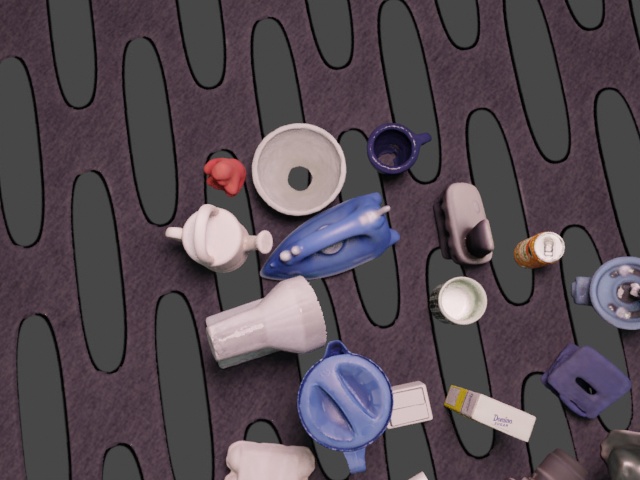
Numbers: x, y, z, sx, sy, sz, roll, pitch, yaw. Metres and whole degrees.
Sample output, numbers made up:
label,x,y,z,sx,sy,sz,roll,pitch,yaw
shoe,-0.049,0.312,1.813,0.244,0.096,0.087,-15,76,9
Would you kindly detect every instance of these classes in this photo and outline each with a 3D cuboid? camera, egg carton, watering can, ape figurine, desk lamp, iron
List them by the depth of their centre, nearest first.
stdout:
label,x,y,z,sx,sy,sz,roll,pitch,yaw
desk lamp,-0.094,0.144,0.927,0.203,0.213,0.118,-19,82,-3
camera,0.394,0.430,0.945,0.143,0.101,0.137,41,84,5
watering can,-0.170,-0.005,0.958,0.173,0.194,0.101,-15,82,-2
egg carton,-0.085,0.397,0.964,0.150,0.069,0.107,4,82,0
iron,0.009,0.004,0.984,0.258,0.141,0.118,-25,83,-4
ape figurine,-0.171,-0.118,1.025,0.076,0.092,0.078,-26,83,-3

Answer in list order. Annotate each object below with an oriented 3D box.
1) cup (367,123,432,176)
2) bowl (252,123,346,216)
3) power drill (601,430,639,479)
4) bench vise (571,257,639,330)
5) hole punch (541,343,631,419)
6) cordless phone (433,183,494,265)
label,x,y,z,sx,sy,sz,roll,pitch,yaw
cup,0.138,-0.158,1.031,0.118,0.095,0.092,-20,82,-3
bowl,-0.036,-0.121,1.035,0.167,0.075,0.167,0,82,0
power drill,0.553,0.359,0.901,0.229,0.208,0.076,5,82,1
bench vise,0.549,0.079,0.935,0.207,0.220,0.121,-10,82,-1
hole punch,0.452,0.244,0.977,0.108,0.091,0.101,41,84,5
cordless phone,0.259,-0.034,0.968,0.094,0.185,0.147,-13,82,-2
